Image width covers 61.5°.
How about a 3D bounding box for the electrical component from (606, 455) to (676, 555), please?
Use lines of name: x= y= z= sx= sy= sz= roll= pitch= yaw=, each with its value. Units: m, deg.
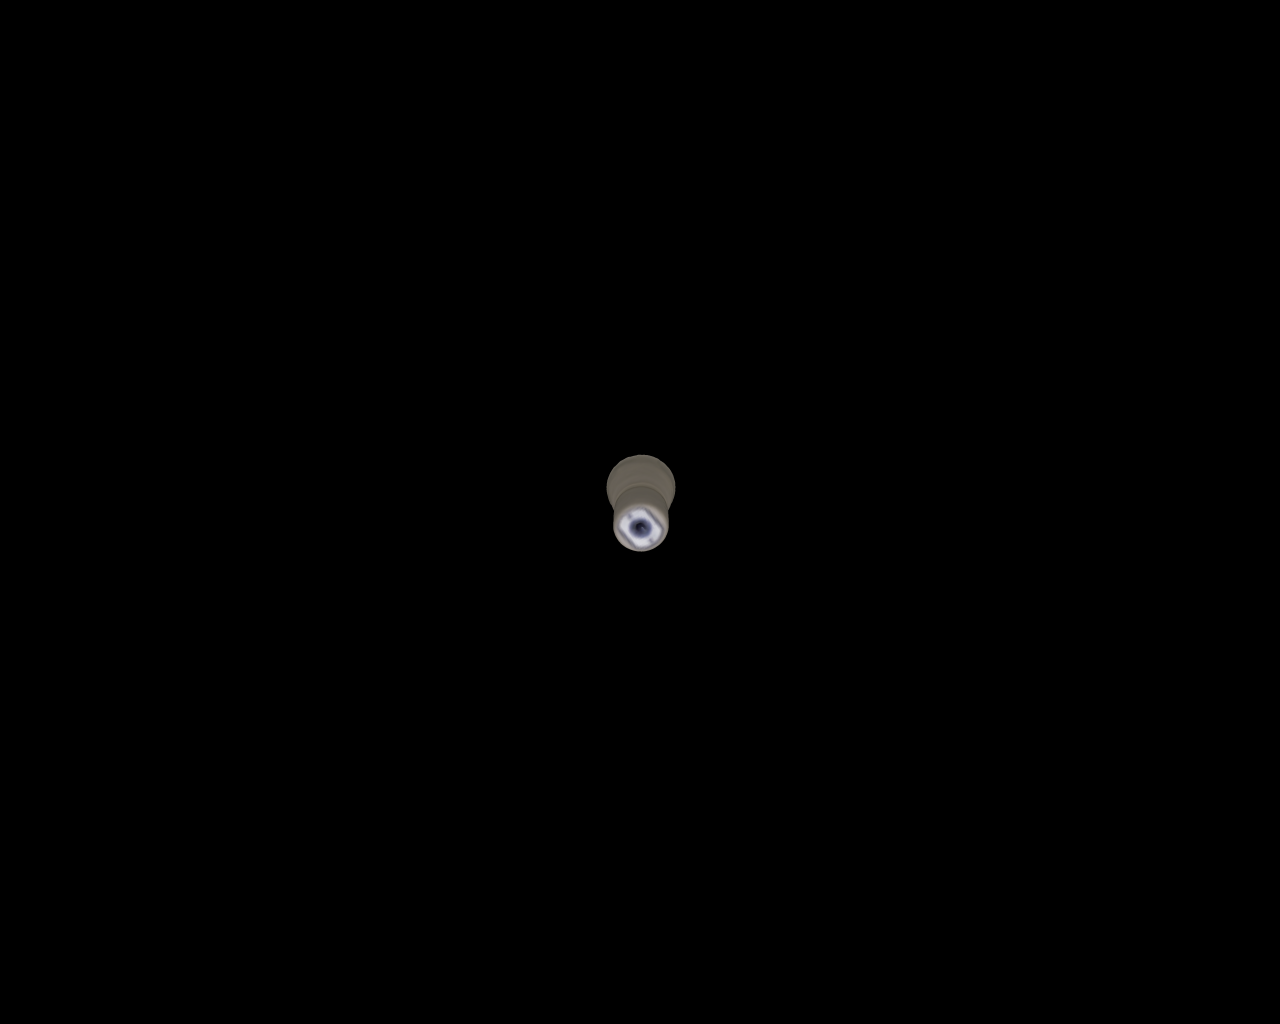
electrical component: x=0.001 y=-0.003 z=0.650 sx=0.044 sy=0.044 sz=0.065 roll=0 pitch=25 yaw=0
